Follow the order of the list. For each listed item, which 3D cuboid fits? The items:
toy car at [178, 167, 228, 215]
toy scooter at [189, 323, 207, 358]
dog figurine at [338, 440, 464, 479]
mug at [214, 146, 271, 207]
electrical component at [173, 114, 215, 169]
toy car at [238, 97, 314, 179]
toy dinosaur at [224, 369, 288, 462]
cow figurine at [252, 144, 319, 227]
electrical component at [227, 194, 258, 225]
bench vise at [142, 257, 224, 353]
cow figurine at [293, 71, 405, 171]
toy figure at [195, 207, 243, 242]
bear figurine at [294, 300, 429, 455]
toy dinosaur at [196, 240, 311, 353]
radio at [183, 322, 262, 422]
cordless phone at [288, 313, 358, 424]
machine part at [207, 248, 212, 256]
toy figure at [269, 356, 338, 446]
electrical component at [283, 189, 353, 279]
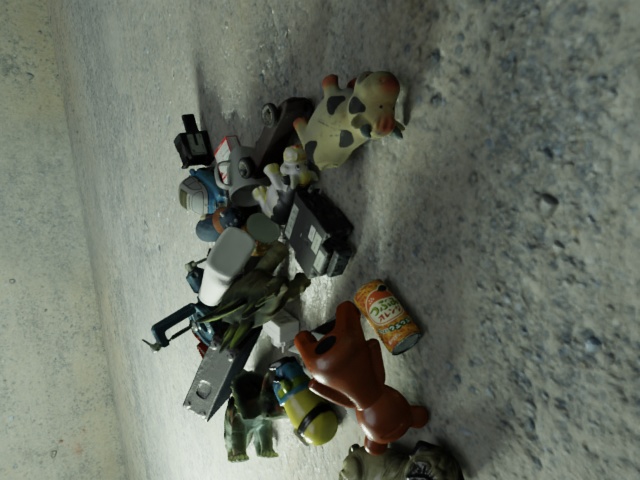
[{"bbox_3d":[-0.270,-0.099,1.230,0.162,0.103,0.109,39,132,46],"label":"toy car"},{"bbox_3d":[-0.265,0.287,1.370,0.184,0.075,0.135,38,148,33],"label":"toy scooter"},{"bbox_3d":[0.118,0.342,0.815,0.172,0.121,0.190,46,122,34],"label":"dog figurine"},{"bbox_3d":[-0.156,-0.130,1.052,0.080,0.109,0.107,-52,45,49],"label":"mug"},{"bbox_3d":[-0.302,-0.230,1.259,0.048,0.075,0.119,-29,81,54],"label":"electrical component"},{"bbox_3d":[-0.081,-0.178,0.931,0.053,0.089,0.202,59,144,19],"label":"toy car"},{"bbox_3d":[-0.166,0.404,1.235,0.405,0.131,0.192,136,134,-61],"label":"toy dinosaur"},{"bbox_3d":[-0.053,-0.090,0.938,0.098,0.068,0.167,61,147,14],"label":"cow figurine"},{"bbox_3d":[-0.163,-0.070,1.115,0.045,0.078,0.102,-7,101,33],"label":"electrical component"},{"bbox_3d":[-0.298,0.170,1.253,0.129,0.240,0.223,-1,115,53],"label":"bench vise"},{"bbox_3d":[0.042,-0.166,0.758,0.195,0.085,0.127,-40,61,51],"label":"cow figurine"},{"bbox_3d":[-0.196,-0.033,1.063,0.154,0.064,0.058,-17,59,49],"label":"toy figure"},{"bbox_3d":[0.064,0.209,0.801,0.195,0.120,0.132,50,-174,-20],"label":"bear figurine"},{"bbox_3d":[-0.113,0.104,0.946,0.105,0.198,0.471,45,153,0],"label":"toy dinosaur"},{"bbox_3d":[-0.217,0.281,1.192,0.073,0.131,0.229,28,113,9],"label":"radio"},{"bbox_3d":[0.043,0.223,0.906,0.184,0.089,0.146,57,142,10],"label":"cordless phone"},{"bbox_3d":[-0.212,-0.008,1.174,0.084,0.039,0.138,-99,31,-50],"label":"machine part"},{"bbox_3d":[-0.034,0.305,1.028,0.180,0.082,0.089,62,146,27],"label":"toy figure"},{"bbox_3d":[-0.002,-0.003,0.900,0.134,0.058,0.114,55,143,31],"label":"electrical component"}]
